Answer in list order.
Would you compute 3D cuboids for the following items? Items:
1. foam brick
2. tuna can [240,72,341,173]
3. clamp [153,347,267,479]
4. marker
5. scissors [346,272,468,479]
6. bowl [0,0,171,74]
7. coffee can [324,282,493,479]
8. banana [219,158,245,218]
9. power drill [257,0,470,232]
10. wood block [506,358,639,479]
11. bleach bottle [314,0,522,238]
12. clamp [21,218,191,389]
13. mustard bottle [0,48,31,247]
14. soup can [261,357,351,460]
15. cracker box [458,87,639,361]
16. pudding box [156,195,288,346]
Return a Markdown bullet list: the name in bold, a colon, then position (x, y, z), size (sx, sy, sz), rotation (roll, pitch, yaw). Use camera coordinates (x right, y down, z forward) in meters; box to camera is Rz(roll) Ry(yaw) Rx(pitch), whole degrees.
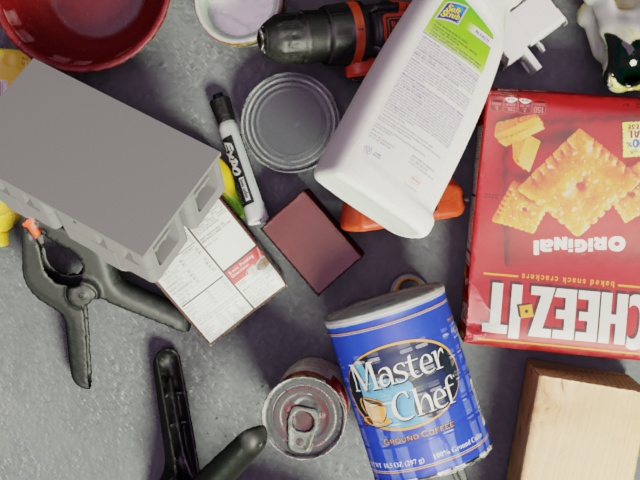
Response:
- **foam brick**: position (-0.006, 0.001, 0.917), size (0.051, 0.053, 0.078), rotation (-41, 89, 6)
- **tuna can**: position (-0.024, -0.101, 0.922), size (0.086, 0.033, 0.086), rotation (0, 93, 5)
- **clamp**: position (-0.105, 0.214, 0.910), size (0.036, 0.165, 0.210), rotation (-1, 103, -36)
- **marker**: position (-0.071, -0.072, 0.924), size (0.020, 0.020, 0.121), rotation (-20, 78, 6)
- **scissors**: position (0.073, 0.130, 0.936), size (0.096, 0.016, 0.202), rotation (-6, 92, 7)
- **bowl**: position (-0.199, -0.222, 0.921), size (0.162, 0.055, 0.162), rotation (0, 93, 5)
- **coffee can**: position (0.072, 0.116, 0.874), size (0.103, 0.102, 0.140), rotation (-17, 92, 6)
- **banana**: position (-0.160, -0.057, 0.924), size (0.197, 0.037, 0.069), rotation (2, 76, -4)
- **power drill**: position (0.045, -0.104, 0.881), size (0.184, 0.057, 0.188), rotation (-8, 96, -16)
- **wood block**: position (0.203, 0.213, 0.891), size (0.091, 0.090, 0.206), rotation (9, 94, 4)
- **bleach bottle**: position (0.097, -0.132, 0.835), size (0.102, 0.068, 0.250), rotation (33, 80, -17)
- **clamp**: position (-0.209, 0.051, 0.928), size (0.120, 0.039, 0.171), rotation (-41, 108, 4)
- **mustard bottle**: position (-0.291, -0.071, 0.936), size (0.096, 0.058, 0.191), rotation (3, 94, -12)
- **soup can**: position (-0.009, 0.139, 0.900), size (0.068, 0.102, 0.068), rotation (0, 93, 5)
- **cracker box**: position (0.207, -0.014, 0.886), size (0.164, 0.072, 0.214), rotation (5, 94, 5)
- **pudding box**: position (-0.095, 0.021, 0.915), size (0.090, 0.039, 0.113), rotation (-38, 105, 1)
